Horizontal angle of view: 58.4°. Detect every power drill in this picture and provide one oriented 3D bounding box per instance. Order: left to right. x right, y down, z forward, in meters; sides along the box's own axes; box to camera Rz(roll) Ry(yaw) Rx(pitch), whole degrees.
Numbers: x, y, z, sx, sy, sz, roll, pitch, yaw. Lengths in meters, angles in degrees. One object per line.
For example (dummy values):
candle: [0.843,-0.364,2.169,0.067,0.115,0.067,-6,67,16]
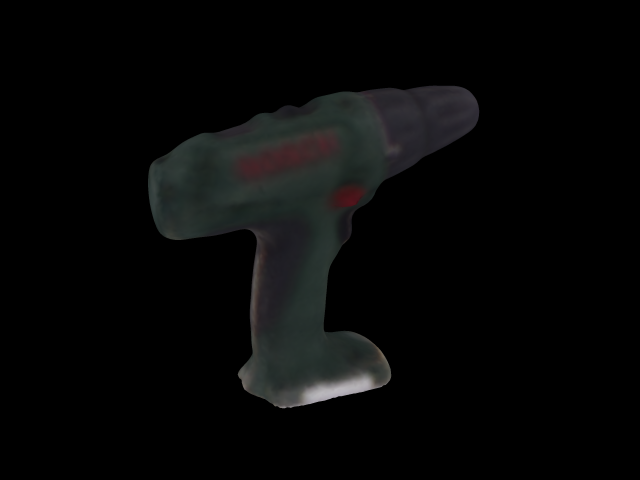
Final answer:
power drill: [0.004,0.001,0.400,0.230,0.208,0.075,-7,19,-20]
